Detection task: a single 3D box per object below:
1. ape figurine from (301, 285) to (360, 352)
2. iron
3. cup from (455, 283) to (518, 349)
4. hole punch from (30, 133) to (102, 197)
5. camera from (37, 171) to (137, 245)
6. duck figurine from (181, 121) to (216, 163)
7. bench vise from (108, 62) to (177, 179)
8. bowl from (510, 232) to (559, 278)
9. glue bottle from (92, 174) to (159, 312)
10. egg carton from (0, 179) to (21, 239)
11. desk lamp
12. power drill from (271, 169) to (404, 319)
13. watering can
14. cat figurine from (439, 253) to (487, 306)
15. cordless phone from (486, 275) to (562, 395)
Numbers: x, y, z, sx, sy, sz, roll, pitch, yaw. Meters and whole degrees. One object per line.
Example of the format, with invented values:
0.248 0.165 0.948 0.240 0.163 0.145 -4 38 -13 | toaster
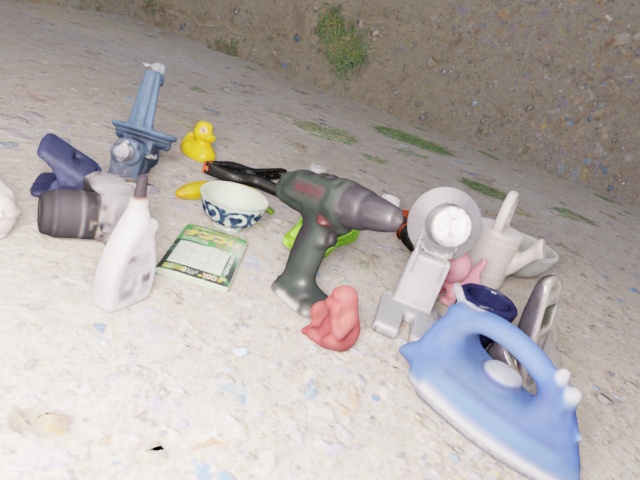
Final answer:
0.023 0.100 0.764 0.076 0.092 0.077 14 22 -10 | ape figurine
0.226 0.170 0.694 0.119 0.141 0.257 -5 31 -44 | iron
0.230 0.128 0.859 0.091 0.095 0.118 33 26 32 | cup
-0.411 -0.118 0.940 0.101 0.091 0.108 10 23 -21 | hole punch
-0.332 -0.052 0.831 0.137 0.101 0.142 3 27 -34 | camera
-0.276 -0.236 1.330 0.078 0.086 0.104 -4 31 -43 | duck figurine
-0.316 -0.206 1.048 0.122 0.220 0.207 8 24 -24 | bench vise
0.429 0.036 1.261 0.167 0.075 0.167 16 22 -6 | bowl
-0.227 0.001 0.693 0.037 0.173 0.078 27 23 21 | glue bottle
-0.479 -0.055 0.765 0.149 0.069 0.107 33 26 31 | egg carton
0.175 0.031 0.885 0.118 0.213 0.203 20 22 6 | desk lamp
0.008 0.003 0.825 0.076 0.208 0.228 -4 31 -44 | power drill
0.358 -0.004 1.138 0.173 0.194 0.101 19 22 2 | watering can
0.247 0.055 1.014 0.128 0.118 0.067 3 26 -33 | cat figurine
0.306 0.130 0.792 0.093 0.185 0.148 33 26 33 | cordless phone
